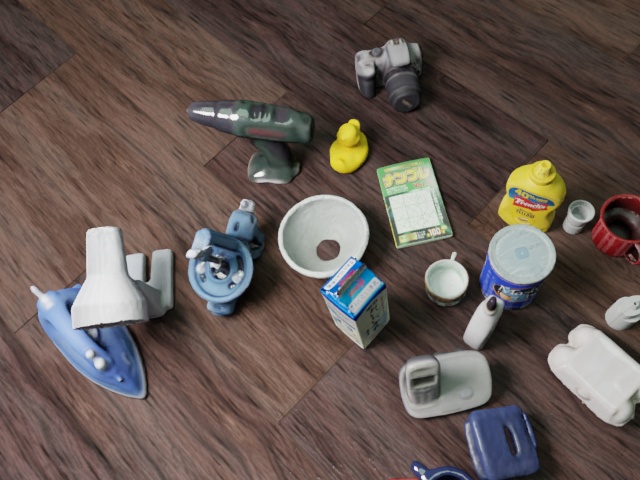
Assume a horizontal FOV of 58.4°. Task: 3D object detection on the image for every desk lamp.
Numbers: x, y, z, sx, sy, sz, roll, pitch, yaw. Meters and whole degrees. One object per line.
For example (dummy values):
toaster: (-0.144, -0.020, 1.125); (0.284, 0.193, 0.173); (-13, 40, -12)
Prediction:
desk lamp: (-0.346, 0.079, 1.009); (0.118, 0.214, 0.203); (-9, 65, 4)

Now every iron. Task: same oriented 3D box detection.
iron: (-0.411, 0.177, 1.014); (0.257, 0.141, 0.119); (40, 77, 22)

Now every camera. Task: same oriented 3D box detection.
camera: (0.151, -0.339, 1.188); (0.143, 0.101, 0.137); (-11, 65, 4)

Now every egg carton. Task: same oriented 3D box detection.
egg carton: (0.446, 0.214, 0.914); (0.107, 0.069, 0.150); (-41, 67, -10)

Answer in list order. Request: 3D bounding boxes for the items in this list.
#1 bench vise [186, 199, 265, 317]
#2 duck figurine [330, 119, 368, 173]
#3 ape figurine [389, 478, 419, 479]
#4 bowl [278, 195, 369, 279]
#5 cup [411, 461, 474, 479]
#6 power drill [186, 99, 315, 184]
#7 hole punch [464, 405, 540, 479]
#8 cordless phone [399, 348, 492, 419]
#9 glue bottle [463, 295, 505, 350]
bench vise: (-0.178, 0.011, 1.012); (0.121, 0.220, 0.207); (-3, 65, 7)
duck figurine: (0.055, -0.192, 1.144); (0.077, 0.086, 0.105); (19, 70, 16)
ape figurine: (0.127, 0.394, 0.867); (0.078, 0.092, 0.076); (-44, 67, -12)
bowl: (0.010, 0.004, 1.069); (0.167, 0.075, 0.167); (-3, 66, 7)
cup: (0.182, 0.382, 0.862); (0.117, 0.095, 0.092); (40, 77, 22)
power drill: (-0.118, -0.192, 1.101); (0.229, 0.209, 0.075); (2, 66, 9)
hole punch: (0.282, 0.310, 0.882); (0.101, 0.091, 0.108); (-14, 65, 2)
cordless phone: (0.195, 0.211, 0.887); (0.147, 0.185, 0.094); (-15, 65, 2)
glue bottle: (0.269, 0.122, 0.923); (0.037, 0.173, 0.078); (32, 74, 20)
